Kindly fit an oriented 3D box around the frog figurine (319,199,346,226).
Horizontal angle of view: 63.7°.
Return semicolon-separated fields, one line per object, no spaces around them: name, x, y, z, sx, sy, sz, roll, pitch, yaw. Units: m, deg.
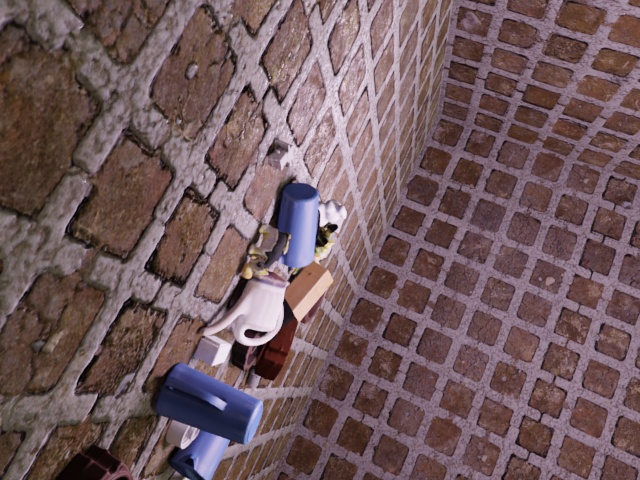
frog figurine;0.005;-0.085;1.693;0.160;0.124;0.135;24;-21;15

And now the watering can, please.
watering can;-0.197;0.192;1.481;0.104;0.225;0.345;12;-6;30

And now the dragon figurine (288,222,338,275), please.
dragon figurine;-0.042;0.043;1.856;0.122;0.237;0.419;30;47;9
